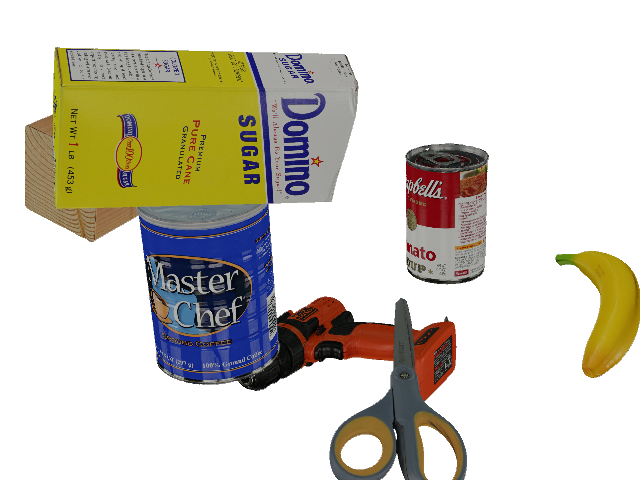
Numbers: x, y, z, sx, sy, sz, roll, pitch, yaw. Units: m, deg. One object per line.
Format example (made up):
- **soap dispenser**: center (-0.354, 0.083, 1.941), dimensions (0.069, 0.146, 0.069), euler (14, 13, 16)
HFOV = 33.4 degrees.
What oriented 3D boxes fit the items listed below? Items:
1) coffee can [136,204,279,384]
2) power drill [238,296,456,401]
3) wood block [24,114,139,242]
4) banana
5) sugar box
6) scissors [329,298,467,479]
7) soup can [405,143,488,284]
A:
- **coffee can**: center (-0.087, 0.028, 0.848), dimensions (0.103, 0.140, 0.103), euler (-3, 25, 1)
- **power drill**: center (0.029, 0.113, 1.075), dimensions (0.188, 0.057, 0.184), euler (9, 23, 28)
- **wood block**: center (-0.183, -0.092, 1.048), dimensions (0.090, 0.091, 0.205), euler (26, 36, 22)
- **banana**: center (0.272, 0.061, 1.016), dimensions (0.070, 0.037, 0.197), euler (-28, 23, 19)
- **sugar box**: center (-0.071, -0.066, 0.644), dimensions (0.176, 0.093, 0.048), euler (-1, 44, -16)
- **scissors**: center (0.041, 0.104, 0.735), dimensions (0.096, 0.016, 0.202), euler (-6, 34, -11)
- **soup can**: center (0.105, -0.023, 0.891), dimensions (0.068, 0.102, 0.068), euler (-2, 22, 0)
